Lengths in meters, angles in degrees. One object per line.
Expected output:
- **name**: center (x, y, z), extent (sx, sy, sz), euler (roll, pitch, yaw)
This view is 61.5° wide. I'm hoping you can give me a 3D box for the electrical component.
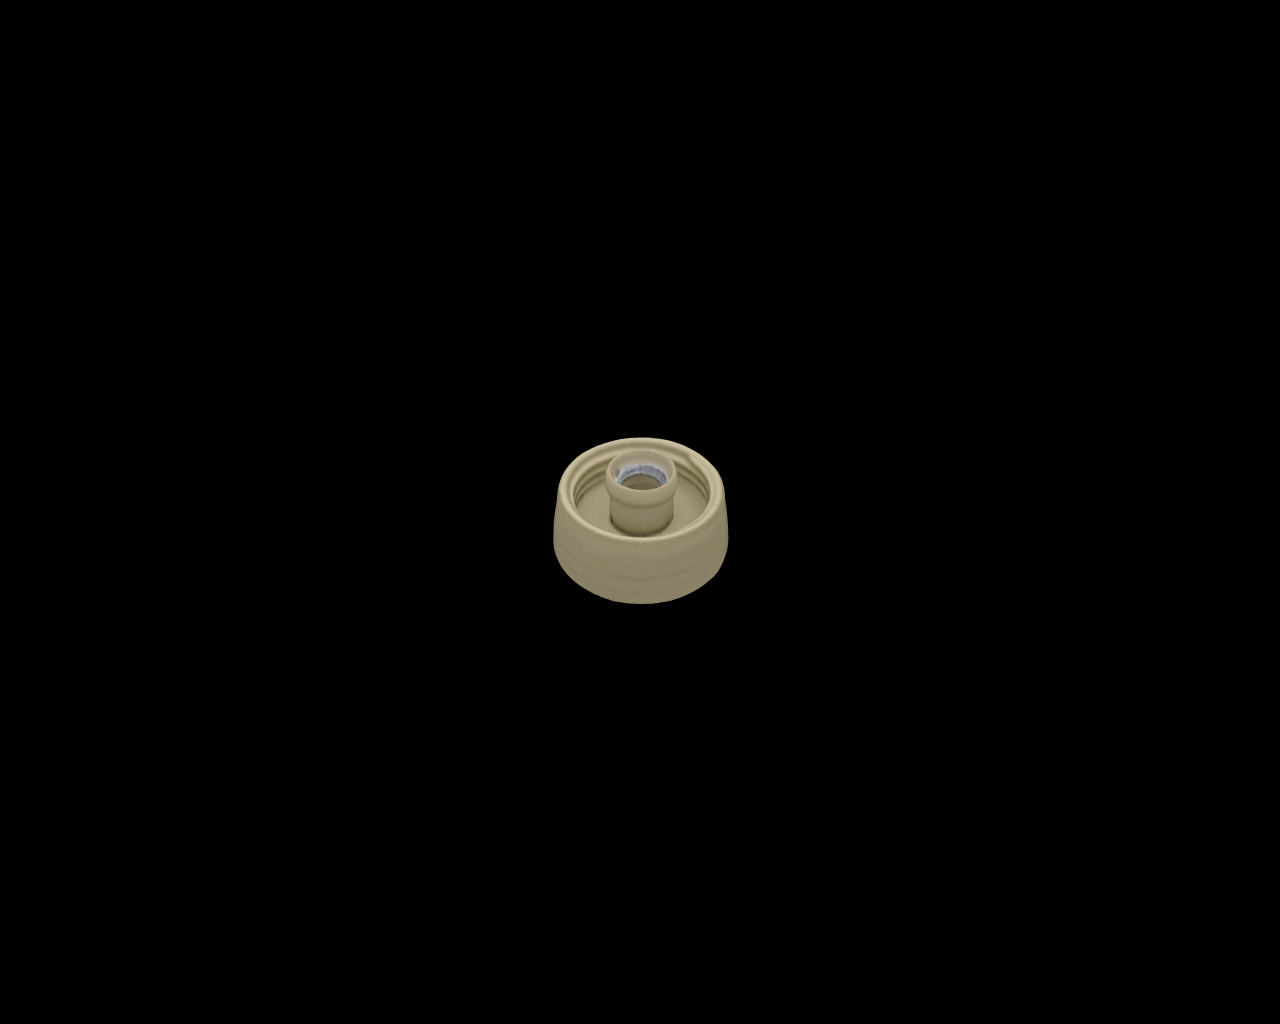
- **electrical component**: center (0.001, -0.003, 0.650), extent (0.108, 0.060, 0.108), euler (0, 40, 0)
